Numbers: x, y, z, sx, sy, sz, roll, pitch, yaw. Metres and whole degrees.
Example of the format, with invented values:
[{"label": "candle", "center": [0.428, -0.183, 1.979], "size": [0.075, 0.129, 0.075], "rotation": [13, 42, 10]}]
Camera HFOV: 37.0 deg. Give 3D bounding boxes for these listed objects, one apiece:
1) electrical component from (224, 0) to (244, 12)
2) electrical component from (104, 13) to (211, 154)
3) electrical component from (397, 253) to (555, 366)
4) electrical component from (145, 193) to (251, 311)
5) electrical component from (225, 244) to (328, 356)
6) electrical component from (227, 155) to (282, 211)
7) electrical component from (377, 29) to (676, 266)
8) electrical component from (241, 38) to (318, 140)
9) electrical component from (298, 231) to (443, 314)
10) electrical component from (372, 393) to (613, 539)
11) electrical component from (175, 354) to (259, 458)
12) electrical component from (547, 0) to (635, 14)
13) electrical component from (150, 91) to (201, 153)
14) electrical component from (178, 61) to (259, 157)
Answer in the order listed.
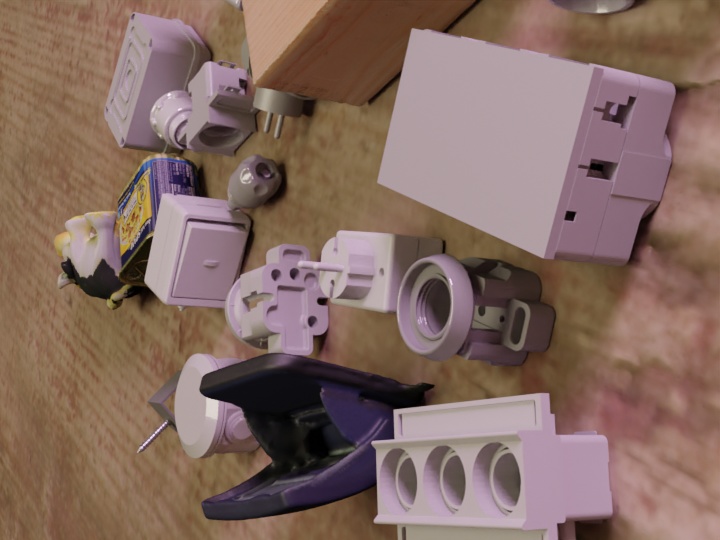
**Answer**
[{"label": "electrical component", "center": [-0.061, -0.215, 0.766], "size": [0.061, 0.096, 0.061], "rotation": [44, 122, 51]}, {"label": "electrical component", "center": [-0.189, -0.171, 0.997], "size": [0.078, 0.057, 0.113], "rotation": [54, 129, 46]}, {"label": "electrical component", "center": [0.057, 0.021, 0.584], "size": [0.078, 0.057, 0.058], "rotation": [25, 107, 56]}, {"label": "electrical component", "center": [-0.134, -0.008, 0.885], "size": [0.061, 0.062, 0.096], "rotation": [36, 115, 54]}, {"label": "electrical component", "center": [-0.061, 0.026, 0.770], "size": [0.057, 0.058, 0.078], "rotation": [-19, 70, 53]}, {"label": "electrical component", "center": [-0.088, -0.064, 0.845], "size": [0.061, 0.035, 0.035], "rotation": [-37, 56, 53]}, {"label": "electrical component", "center": [0.082, -0.066, 0.552], "size": [0.150, 0.062, 0.089], "rotation": [31, 112, 55]}, {"label": "electrical component", "center": [-0.058, -0.138, 0.798], "size": [0.077, 0.044, 0.079], "rotation": [35, 115, 54]}, {"label": "electrical component", "center": [0.000, 0.000, 0.658], "size": [0.066, 0.077, 0.047], "rotation": [7, 92, 58]}, {"label": "electrical component", "center": [0.066, 0.107, 0.552], "size": [0.121, 0.063, 0.078], "rotation": [-18, 71, 56]}, {"label": "electrical component", "center": [-0.109, 0.106, 0.840], "size": [0.080, 0.051, 0.080], "rotation": [-12, 76, 57]}, {"label": "electrical component", "center": [0.117, -0.165, 0.531], "size": [0.044, 0.044, 0.065], "rotation": [3, 83, 58]}, {"label": "electrical component", "center": [-0.154, -0.126, 0.951], "size": [0.062, 0.048, 0.048], "rotation": [48, 126, 41]}, {"label": "electrical component", "center": [-0.118, -0.135, 0.895], "size": [0.081, 0.042, 0.063], "rotation": [-35, 55, 50]}]
